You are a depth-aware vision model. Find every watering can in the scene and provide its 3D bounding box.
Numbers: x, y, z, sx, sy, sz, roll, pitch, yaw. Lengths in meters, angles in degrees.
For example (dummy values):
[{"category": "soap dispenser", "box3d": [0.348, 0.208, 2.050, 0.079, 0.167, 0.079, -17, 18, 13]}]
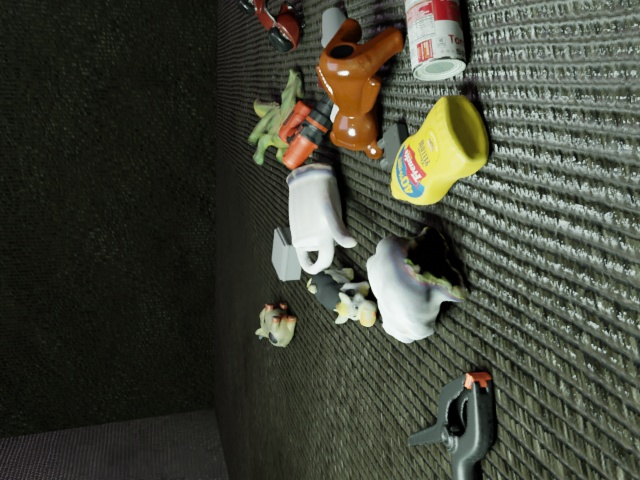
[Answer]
[{"category": "watering can", "box3d": [0.003, -0.052, 1.025, 0.344, 0.104, 0.226, 147, 120, -70]}]

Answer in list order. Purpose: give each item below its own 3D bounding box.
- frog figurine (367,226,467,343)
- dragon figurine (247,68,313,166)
[{"category": "frog figurine", "box3d": [0.110, 0.074, 0.705, 0.139, 0.123, 0.156, 56, 135, 25]}, {"category": "dragon figurine", "box3d": [-0.098, -0.342, 1.372, 0.238, 0.122, 0.420, -53, 41, 35]}]
